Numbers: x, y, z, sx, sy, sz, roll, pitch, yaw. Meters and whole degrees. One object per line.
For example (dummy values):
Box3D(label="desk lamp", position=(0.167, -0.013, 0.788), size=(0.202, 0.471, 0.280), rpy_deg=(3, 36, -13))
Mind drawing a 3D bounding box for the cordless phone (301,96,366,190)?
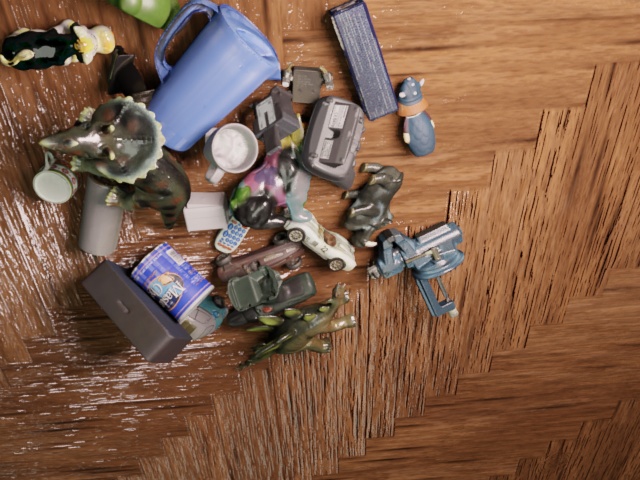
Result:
Box3D(label="cordless phone", position=(0.046, -0.173, 1.010), size=(0.089, 0.184, 0.146), rpy_deg=(13, 84, 23))

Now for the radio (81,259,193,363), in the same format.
Box3D(label="radio", position=(-0.373, 0.149, 1.110), size=(0.073, 0.230, 0.131), rpy_deg=(-44, 164, -5))

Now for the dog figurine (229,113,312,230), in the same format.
Box3D(label="dog figurine", position=(-0.080, -0.142, 1.011), size=(0.191, 0.109, 0.219), rpy_deg=(-10, 123, -23))

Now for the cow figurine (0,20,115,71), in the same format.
Box3D(label="cow figurine", position=(-0.426, -0.316, 0.874), size=(0.167, 0.098, 0.068), rpy_deg=(-9, 118, 2))

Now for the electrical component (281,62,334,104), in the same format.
Box3D(label="electrical component", position=(-0.027, -0.281, 0.963), size=(0.102, 0.045, 0.078), rpy_deg=(7, 122, -10))

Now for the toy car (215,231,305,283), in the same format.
Box3D(label="toy car", position=(-0.131, 0.048, 1.175), size=(0.202, 0.053, 0.089), rpy_deg=(-18, 121, 8))

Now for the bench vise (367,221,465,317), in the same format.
Box3D(label="bench vise", position=(0.227, 0.075, 1.171), size=(0.224, 0.129, 0.240), rpy_deg=(-29, 105, -8))

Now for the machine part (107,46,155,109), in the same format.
Box3D(label="machine part", position=(-0.324, -0.263, 0.903), size=(0.039, 0.139, 0.084), rpy_deg=(3, 127, -46))

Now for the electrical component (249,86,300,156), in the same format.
Box3D(label="electrical component", position=(-0.076, -0.198, 0.928), size=(0.075, 0.119, 0.047), rpy_deg=(-30, 153, 29))

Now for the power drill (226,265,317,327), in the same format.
Box3D(label="power drill", position=(-0.128, 0.129, 1.164), size=(0.232, 0.086, 0.207), rpy_deg=(-22, 156, 5))

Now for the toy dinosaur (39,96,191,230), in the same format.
Box3D(label="toy dinosaur", position=(-0.298, -0.111, 0.931), size=(0.192, 0.131, 0.404), rpy_deg=(15, 163, 27))

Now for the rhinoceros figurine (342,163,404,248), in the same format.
Box3D(label="rhinoceros figurine", position=(0.106, -0.070, 1.108), size=(0.112, 0.073, 0.190), rpy_deg=(10, 121, -24))

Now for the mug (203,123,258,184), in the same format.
Box3D(label="mug", position=(-0.167, -0.147, 0.940), size=(0.081, 0.107, 0.109), rpy_deg=(24, 88, -26))

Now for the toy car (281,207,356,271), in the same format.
Box3D(label="toy car", position=(-0.002, -0.003, 1.136), size=(0.201, 0.073, 0.056), rpy_deg=(37, 117, -26))

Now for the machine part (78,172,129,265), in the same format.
Box3D(label="machine part", position=(-0.429, -0.055, 1.063), size=(0.079, 0.079, 0.243), rpy_deg=(14, 122, -14))

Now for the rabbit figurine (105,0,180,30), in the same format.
Box3D(label="rabbit figurine", position=(-0.260, -0.422, 0.801), size=(0.121, 0.159, 0.170), rpy_deg=(27, 103, -10))

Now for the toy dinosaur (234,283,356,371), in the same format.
Box3D(label="toy dinosaur", position=(-0.066, 0.211, 1.223), size=(0.198, 0.105, 0.471), rpy_deg=(-2, 149, -29))

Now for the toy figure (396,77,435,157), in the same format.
Box3D(label="toy figure", position=(0.176, -0.231, 1.007), size=(0.058, 0.064, 0.154), rpy_deg=(4, 128, 38))

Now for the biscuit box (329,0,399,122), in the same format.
Box3D(label="biscuit box", position=(0.079, -0.311, 0.943), size=(0.063, 0.059, 0.202), rpy_deg=(-20, 123, 7))

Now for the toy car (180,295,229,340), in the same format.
Box3D(label="toy car", position=(-0.290, 0.169, 1.212), size=(0.161, 0.103, 0.109), rpy_deg=(37, 113, -28))
